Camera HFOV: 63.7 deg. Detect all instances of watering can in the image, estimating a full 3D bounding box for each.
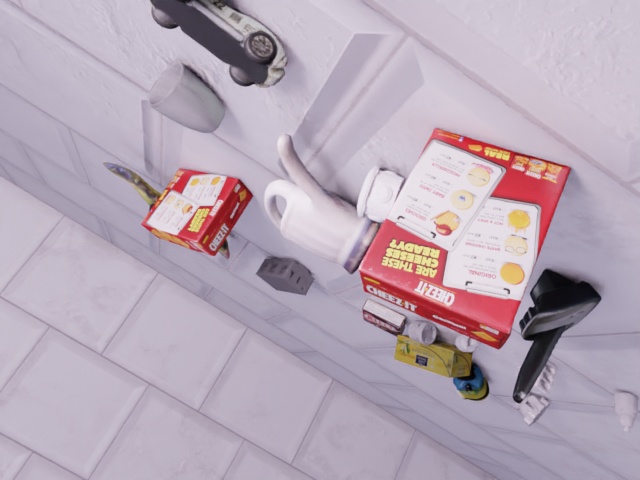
[{"bbox_3d":[0.003,-0.045,0.891,0.225,0.105,0.342,27,159,4],"label":"watering can"}]

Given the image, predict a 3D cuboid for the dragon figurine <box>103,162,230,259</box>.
[{"bbox_3d":[-0.398,-0.078,1.393,0.407,0.123,0.242,38,166,-16],"label":"dragon figurine"}]
